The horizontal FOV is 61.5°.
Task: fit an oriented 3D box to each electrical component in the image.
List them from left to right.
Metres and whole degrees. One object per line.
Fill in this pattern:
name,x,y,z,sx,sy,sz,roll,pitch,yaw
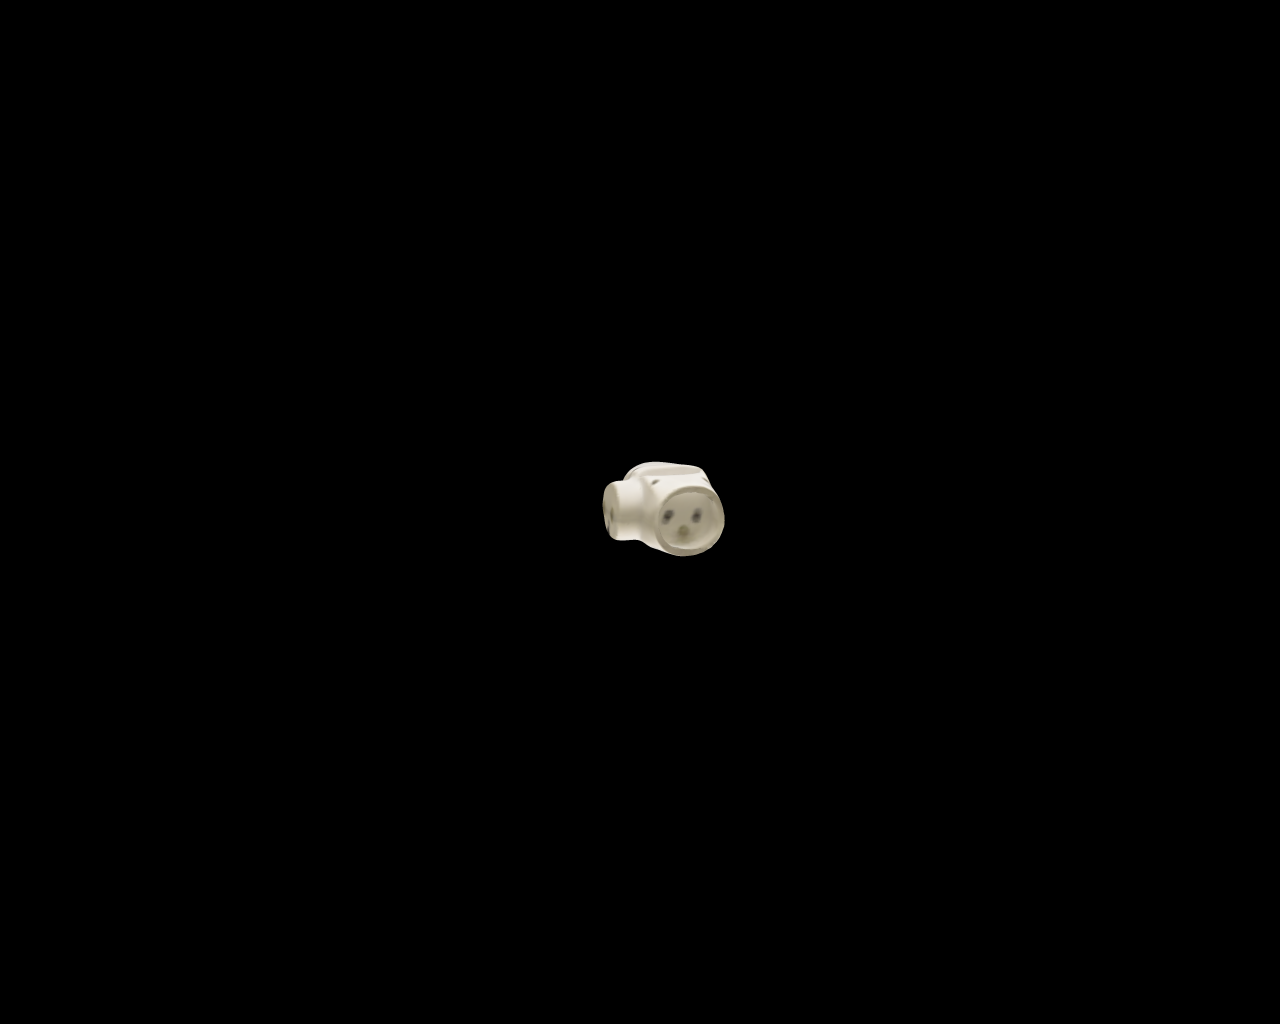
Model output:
electrical component,0.001,-0.003,0.650,0.079,0.043,0.077,-4,15,-15
